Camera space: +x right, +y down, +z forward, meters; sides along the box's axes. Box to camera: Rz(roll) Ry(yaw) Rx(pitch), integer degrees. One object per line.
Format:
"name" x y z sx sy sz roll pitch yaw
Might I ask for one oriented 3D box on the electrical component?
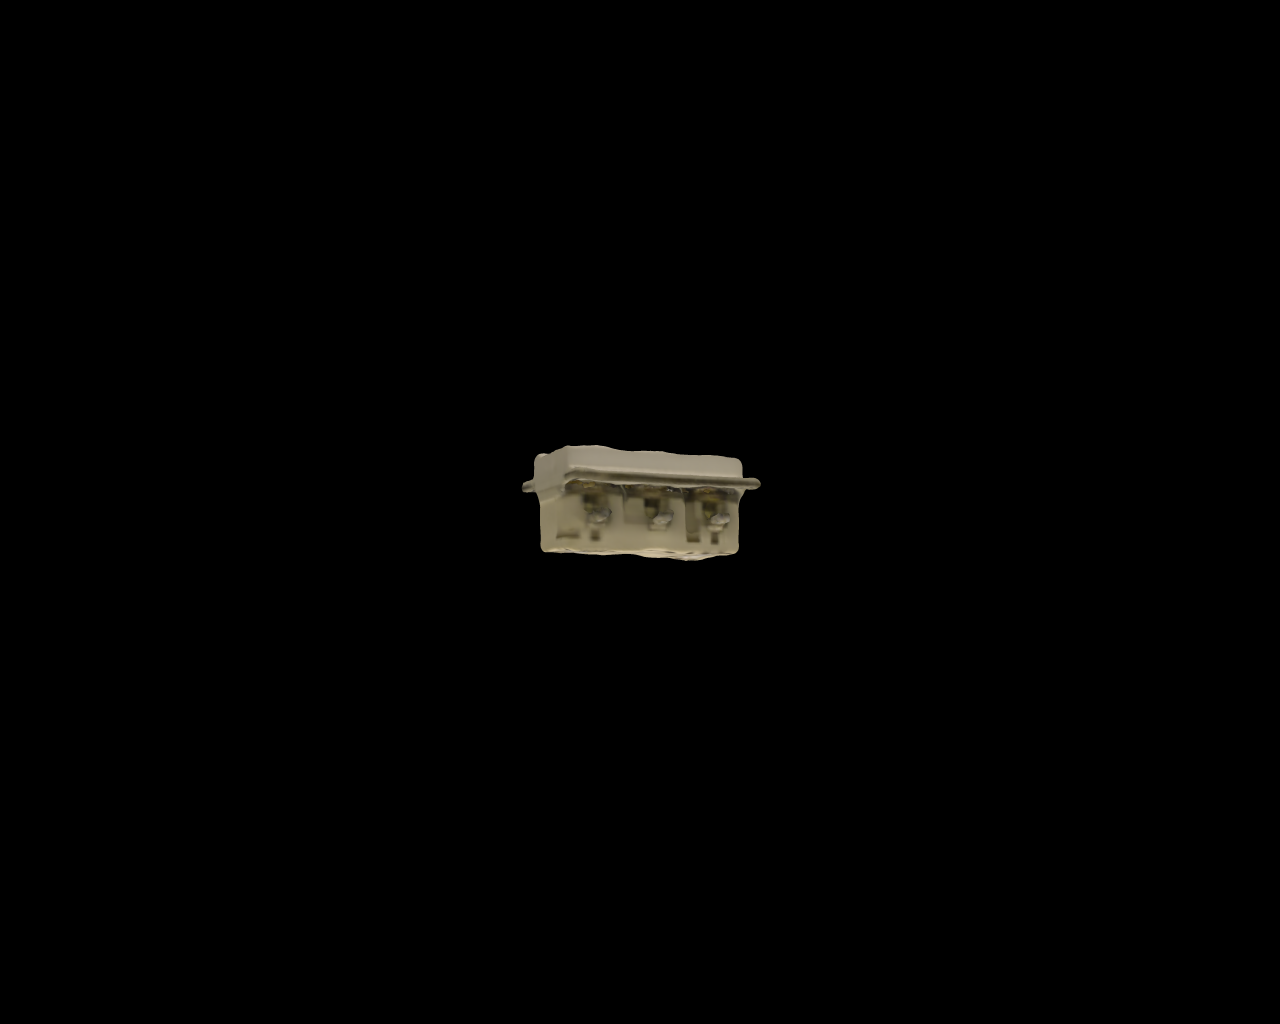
"electrical component" 0.001 -0.003 0.650 0.121 0.063 0.078 4 -7 -29
